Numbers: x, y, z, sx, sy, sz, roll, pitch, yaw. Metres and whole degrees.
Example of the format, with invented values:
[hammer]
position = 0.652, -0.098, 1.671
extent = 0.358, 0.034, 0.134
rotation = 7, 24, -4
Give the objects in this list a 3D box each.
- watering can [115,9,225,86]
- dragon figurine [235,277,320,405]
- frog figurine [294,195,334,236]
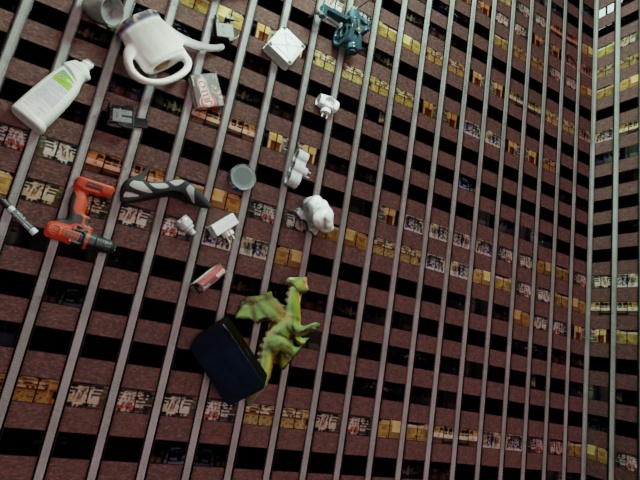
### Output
[watering can]
position = -0.470, -0.604, 1.584
extent = 0.223, 0.103, 0.354
rotation = 54, 52, -11
[dragon figurine]
position = -0.159, 0.282, 1.612
extent = 0.243, 0.120, 0.415
rotation = 43, 73, 3
[frog figurine]
position = 0.005, -0.086, 1.716
extent = 0.124, 0.158, 0.137
rotation = -25, 95, -31
